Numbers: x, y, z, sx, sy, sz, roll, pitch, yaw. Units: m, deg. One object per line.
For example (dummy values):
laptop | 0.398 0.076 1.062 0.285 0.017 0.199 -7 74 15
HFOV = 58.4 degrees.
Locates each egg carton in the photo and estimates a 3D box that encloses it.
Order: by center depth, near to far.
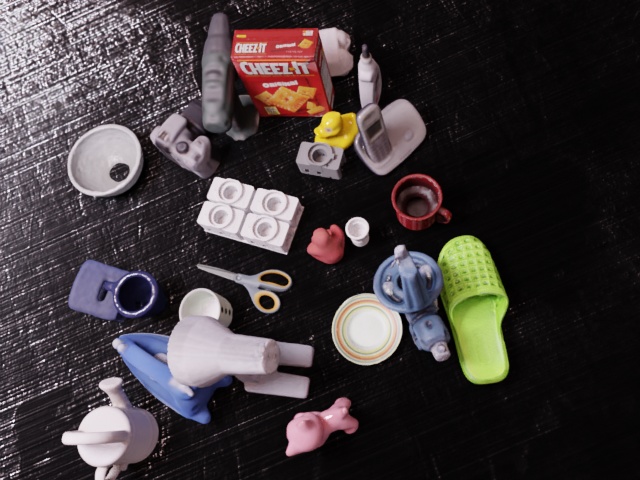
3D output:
egg carton | -0.004 -0.396 1.239 0.150 0.069 0.107 -9 71 7

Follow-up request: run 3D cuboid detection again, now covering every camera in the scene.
camera | -0.270 -0.226 1.212 0.143 0.101 0.137 32 80 18

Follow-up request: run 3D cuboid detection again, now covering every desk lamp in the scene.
desk lamp | -0.130 0.203 0.989 0.203 0.214 0.118 4 73 11

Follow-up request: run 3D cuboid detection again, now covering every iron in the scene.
iron | -0.298 0.230 1.047 0.257 0.141 0.119 25 78 16

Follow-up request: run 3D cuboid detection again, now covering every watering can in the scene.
watering can | -0.370 0.334 0.997 0.101 0.194 0.172 -22 70 2

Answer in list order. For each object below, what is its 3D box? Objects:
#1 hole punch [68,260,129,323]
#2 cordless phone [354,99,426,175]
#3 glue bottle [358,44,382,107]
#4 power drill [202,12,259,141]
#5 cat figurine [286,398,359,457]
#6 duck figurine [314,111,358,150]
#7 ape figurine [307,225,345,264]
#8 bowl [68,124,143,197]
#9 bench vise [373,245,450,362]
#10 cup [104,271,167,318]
hole punch | -0.425 0.101 1.137 0.101 0.091 0.109 12 75 13
cordless phone | 0.130 -0.220 1.098 0.147 0.185 0.094 -45 71 -6
glue bottle | 0.097 -0.333 1.146 0.037 0.173 0.078 6 73 12
power drill | -0.185 -0.307 1.166 0.075 0.209 0.229 -1 72 10
cat figurine | -0.003 0.319 0.981 0.128 0.118 0.067 -27 70 0
duck figurine | 0.032 -0.232 1.171 0.104 0.086 0.077 -33 70 -2
ape figurine | 0.010 0.004 1.095 0.078 0.092 0.076 -22 70 2
bowl | -0.448 -0.160 1.234 0.167 0.075 0.167 -3 72 9
bench vise | 0.174 0.093 0.970 0.121 0.220 0.207 -41 70 -5
cup | -0.353 0.111 1.120 0.117 0.095 0.092 13 75 14
